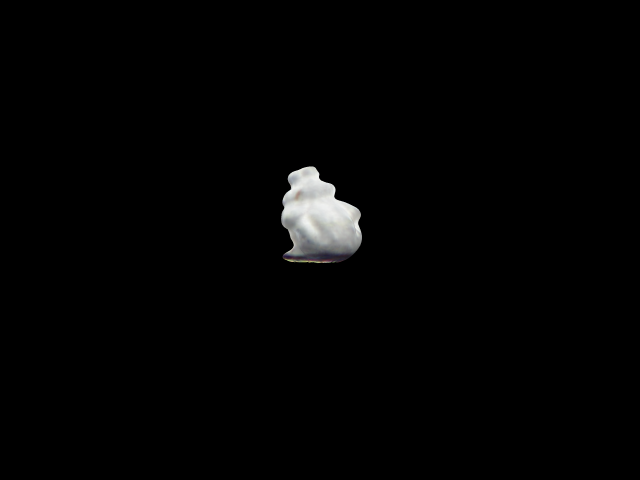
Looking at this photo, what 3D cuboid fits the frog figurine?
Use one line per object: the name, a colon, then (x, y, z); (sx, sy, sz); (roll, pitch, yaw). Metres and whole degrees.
frog figurine: (0.003, -0.043, 0.850); (0.137, 0.159, 0.123); (0, 1, -15)
